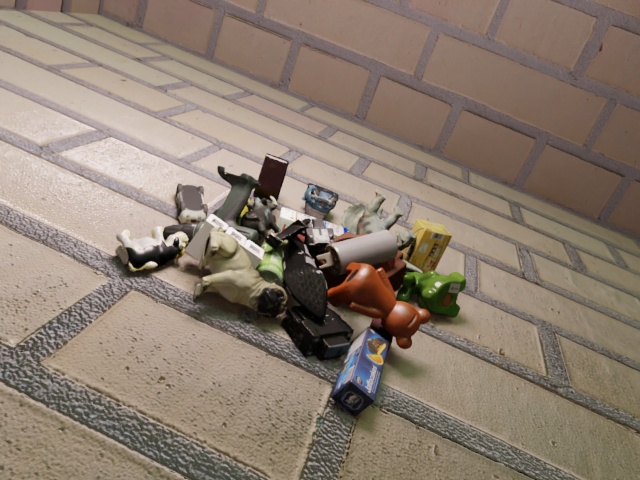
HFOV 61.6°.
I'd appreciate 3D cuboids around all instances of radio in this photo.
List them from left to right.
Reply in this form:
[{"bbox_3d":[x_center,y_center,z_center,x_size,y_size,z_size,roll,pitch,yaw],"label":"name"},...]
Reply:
[{"bbox_3d":[-0.147,-0.173,1.594,0.073,0.131,0.229,19,0,-4],"label":"radio"}]

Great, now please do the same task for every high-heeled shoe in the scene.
[{"bbox_3d":[-0.032,0.095,1.211,0.086,0.145,0.249,-19,57,-2],"label":"high-heeled shoe"}]

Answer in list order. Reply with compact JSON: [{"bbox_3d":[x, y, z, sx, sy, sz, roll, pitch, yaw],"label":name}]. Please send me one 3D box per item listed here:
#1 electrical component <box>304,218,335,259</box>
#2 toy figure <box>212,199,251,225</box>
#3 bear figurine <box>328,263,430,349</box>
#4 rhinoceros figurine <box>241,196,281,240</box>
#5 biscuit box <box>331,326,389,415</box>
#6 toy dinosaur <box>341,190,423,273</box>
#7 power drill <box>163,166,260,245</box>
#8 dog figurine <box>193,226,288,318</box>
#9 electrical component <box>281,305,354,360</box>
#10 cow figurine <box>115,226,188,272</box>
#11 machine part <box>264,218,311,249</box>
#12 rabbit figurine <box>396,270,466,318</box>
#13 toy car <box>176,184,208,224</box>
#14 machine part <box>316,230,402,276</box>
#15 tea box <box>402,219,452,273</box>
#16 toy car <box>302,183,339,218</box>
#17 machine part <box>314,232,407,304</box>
[{"bbox_3d":[-0.003,-0.004,1.345,0.075,0.047,0.119,-2,34,-11],"label":"electrical component"},{"bbox_3d":[-0.235,-0.065,1.426,0.082,0.089,0.180,26,24,7],"label":"toy figure"},{"bbox_3d":[0.131,0.141,1.171,0.196,0.120,0.132,42,-23,-12],"label":"bear figurine"},{"bbox_3d":[-0.160,-0.057,1.417,0.112,0.073,0.190,65,18,-11],"label":"rhinoceros figurine"},{"bbox_3d":[0.083,0.252,1.053,0.063,0.059,0.203,40,26,-3],"label":"biscuit box"},{"bbox_3d":[0.164,0.000,1.547,0.131,0.192,0.405,28,30,-26],"label":"toy dinosaur"},{"bbox_3d":[-0.246,-0.071,1.294,0.232,0.207,0.086,15,-20,10],"label":"power drill"},{"bbox_3d":[-0.156,0.067,1.141,0.190,0.172,0.121,13,-11,-19],"label":"dog figurine"},{"bbox_3d":[0.001,0.192,1.129,0.115,0.058,0.134,-3,34,-40],"label":"electrical component"},{"bbox_3d":[-0.354,0.023,1.178,0.167,0.068,0.098,-8,43,-42],"label":"cow figurine"},{"bbox_3d":[-0.080,-0.015,1.312,0.039,0.084,0.139,60,34,0],"label":"machine part"},{"bbox_3d":[0.277,0.135,1.444,0.159,0.121,0.170,-3,15,-30],"label":"rabbit figurine"},{"bbox_3d":[-0.349,-0.099,1.451,0.073,0.056,0.202,4,28,-21],"label":"toy car"},{"bbox_3d":[0.099,0.030,1.287,0.243,0.079,0.079,-13,39,-29],"label":"machine part"},{"bbox_3d":[0.299,0.033,1.561,0.098,0.169,0.068,13,27,-21],"label":"tea box"},{"bbox_3d":[-0.002,-0.112,1.697,0.109,0.102,0.162,19,13,-10],"label":"toy car"},{"bbox_3d":[0.100,0.073,1.368,0.202,0.087,0.201,28,38,31],"label":"machine part"}]
